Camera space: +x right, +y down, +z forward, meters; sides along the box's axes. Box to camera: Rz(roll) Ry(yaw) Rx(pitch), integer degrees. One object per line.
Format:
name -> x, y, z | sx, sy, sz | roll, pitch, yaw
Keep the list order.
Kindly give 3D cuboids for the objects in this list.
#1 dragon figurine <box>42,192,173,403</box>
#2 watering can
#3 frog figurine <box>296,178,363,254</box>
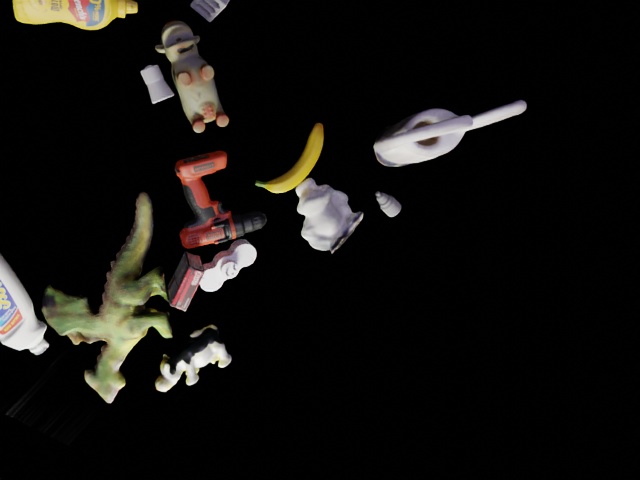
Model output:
dragon figurine -> -0.421, 0.120, 1.017 | 0.243, 0.123, 0.407 | -9, 100, -12
watering can -> 0.264, -0.238, 1.142 | 0.349, 0.224, 0.104 | -17, 95, -19
frog figurine -> 0.004, -0.058, 1.161 | 0.160, 0.123, 0.137 | 40, 97, 8
